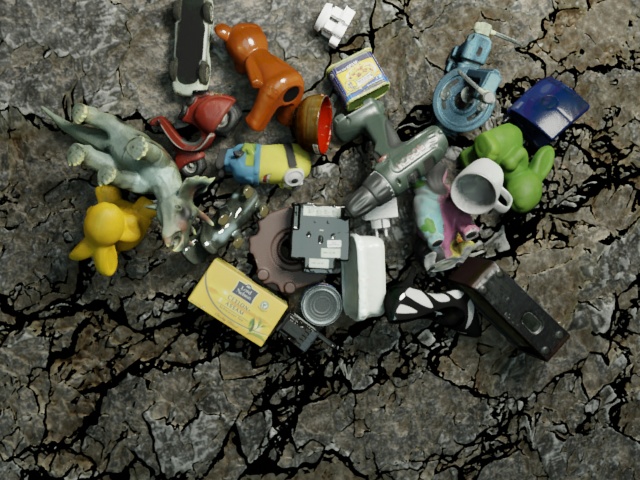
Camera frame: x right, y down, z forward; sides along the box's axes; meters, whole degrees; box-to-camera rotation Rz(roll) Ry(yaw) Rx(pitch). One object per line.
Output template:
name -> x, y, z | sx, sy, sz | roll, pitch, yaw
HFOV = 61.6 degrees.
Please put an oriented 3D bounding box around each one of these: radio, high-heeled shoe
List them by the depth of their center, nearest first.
high-heeled shoe -> 0.224, 0.156, 1.034 | 0.248, 0.086, 0.145 | 40, 49, -17
radio -> 0.372, 0.135, 1.065 | 0.229, 0.131, 0.073 | 42, 86, -5

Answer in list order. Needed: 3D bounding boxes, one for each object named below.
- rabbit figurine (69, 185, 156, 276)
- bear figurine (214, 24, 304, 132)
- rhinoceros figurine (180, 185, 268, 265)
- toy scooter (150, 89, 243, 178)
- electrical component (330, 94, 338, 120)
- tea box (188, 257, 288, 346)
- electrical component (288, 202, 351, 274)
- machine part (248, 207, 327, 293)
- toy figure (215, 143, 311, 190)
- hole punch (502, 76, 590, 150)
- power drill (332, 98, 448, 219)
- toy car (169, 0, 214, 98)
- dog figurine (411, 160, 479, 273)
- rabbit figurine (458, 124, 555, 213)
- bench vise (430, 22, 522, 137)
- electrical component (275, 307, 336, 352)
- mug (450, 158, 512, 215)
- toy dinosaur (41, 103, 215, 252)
rabbit figurine -> -0.387, -0.025, 0.974 | 0.122, 0.173, 0.162 | 31, 85, -9
bear figurine -> -0.122, -0.318, 1.026 | 0.196, 0.120, 0.131 | 46, 132, 20
rhinoceros figurine -> -0.187, -0.032, 1.024 | 0.190, 0.112, 0.073 | -48, 126, -14
toy scooter -> -0.243, -0.218, 1.023 | 0.135, 0.075, 0.184 | 38, 104, -7
electrical component -> -0.003, -0.254, 1.072 | 0.063, 0.021, 0.094 | 26, 91, -5
tea box -> -0.158, 0.119, 1.050 | 0.169, 0.068, 0.098 | 32, 90, -4
electrical component -> -0.002, -0.003, 1.012 | 0.115, 0.058, 0.134 | 5, 90, -6
machine part -> -0.055, 0.017, 1.062 | 0.179, 0.056, 0.179 | 0, 91, -6
toy figure -> -0.107, -0.149, 1.039 | 0.180, 0.082, 0.089 | 7, 93, -3
hole punch -> 0.457, -0.259, 1.081 | 0.142, 0.092, 0.116 | -42, 91, 1
power drill -> 0.102, -0.163, 1.001 | 0.232, 0.207, 0.085 | -32, 139, -2
toy car -> -0.246, -0.375, 1.032 | 0.074, 0.056, 0.201 | 4, 91, 2
dog figurine -> 0.221, -0.067, 1.065 | 0.108, 0.191, 0.219 | -13, 60, -6
rabbit figurine -> 0.381, -0.134, 1.066 | 0.159, 0.121, 0.170 | -21, 78, -25
bench vise -> 0.288, -0.294, 0.999 | 0.129, 0.241, 0.223 | 28, 106, -9
electrical component -> -0.030, 0.188, 1.062 | 0.119, 0.075, 0.048 | 39, 88, -8
mug -> 0.301, -0.099, 0.970 | 0.110, 0.107, 0.080 | 31, 132, 9
toy dinosaur -> -0.337, -0.144, 0.981 | 0.405, 0.192, 0.131 | 40, 96, 31
